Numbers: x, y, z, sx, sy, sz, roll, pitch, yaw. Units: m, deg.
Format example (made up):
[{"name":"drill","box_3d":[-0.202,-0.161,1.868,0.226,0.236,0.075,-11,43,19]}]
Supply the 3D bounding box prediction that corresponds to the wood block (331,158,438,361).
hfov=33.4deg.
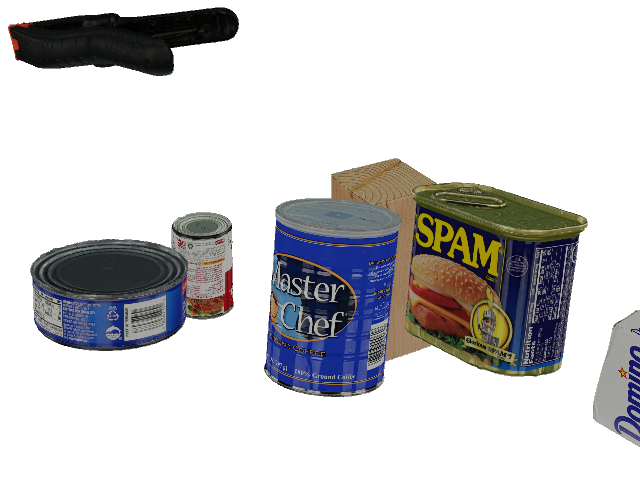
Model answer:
[{"name":"wood block","box_3d":[0.069,0.025,1.204,0.090,0.206,0.090,-15,32,-25]}]

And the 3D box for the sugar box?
[{"name":"sugar box","box_3d":[0.291,0.132,0.788,0.176,0.093,0.048,27,35,36]}]

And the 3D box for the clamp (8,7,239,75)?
[{"name":"clamp","box_3d":[-0.148,-0.151,0.792,0.172,0.039,0.120,10,22,28]}]

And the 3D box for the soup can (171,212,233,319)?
[{"name":"soup can","box_3d":[-0.132,0.027,1.194,0.068,0.102,0.068,1,25,-1]}]

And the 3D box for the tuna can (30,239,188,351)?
[{"name":"tuna can","box_3d":[-0.117,0.029,0.594,0.086,0.034,0.086,2,20,-1]}]

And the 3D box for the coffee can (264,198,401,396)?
[{"name":"coffee can","box_3d":[0.009,0.045,0.884,0.103,0.140,0.103,4,15,-1]}]

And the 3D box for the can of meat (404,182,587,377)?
[{"name":"can of meat","box_3d":[0.093,0.020,0.592,0.057,0.084,0.102,-7,19,-33]}]
